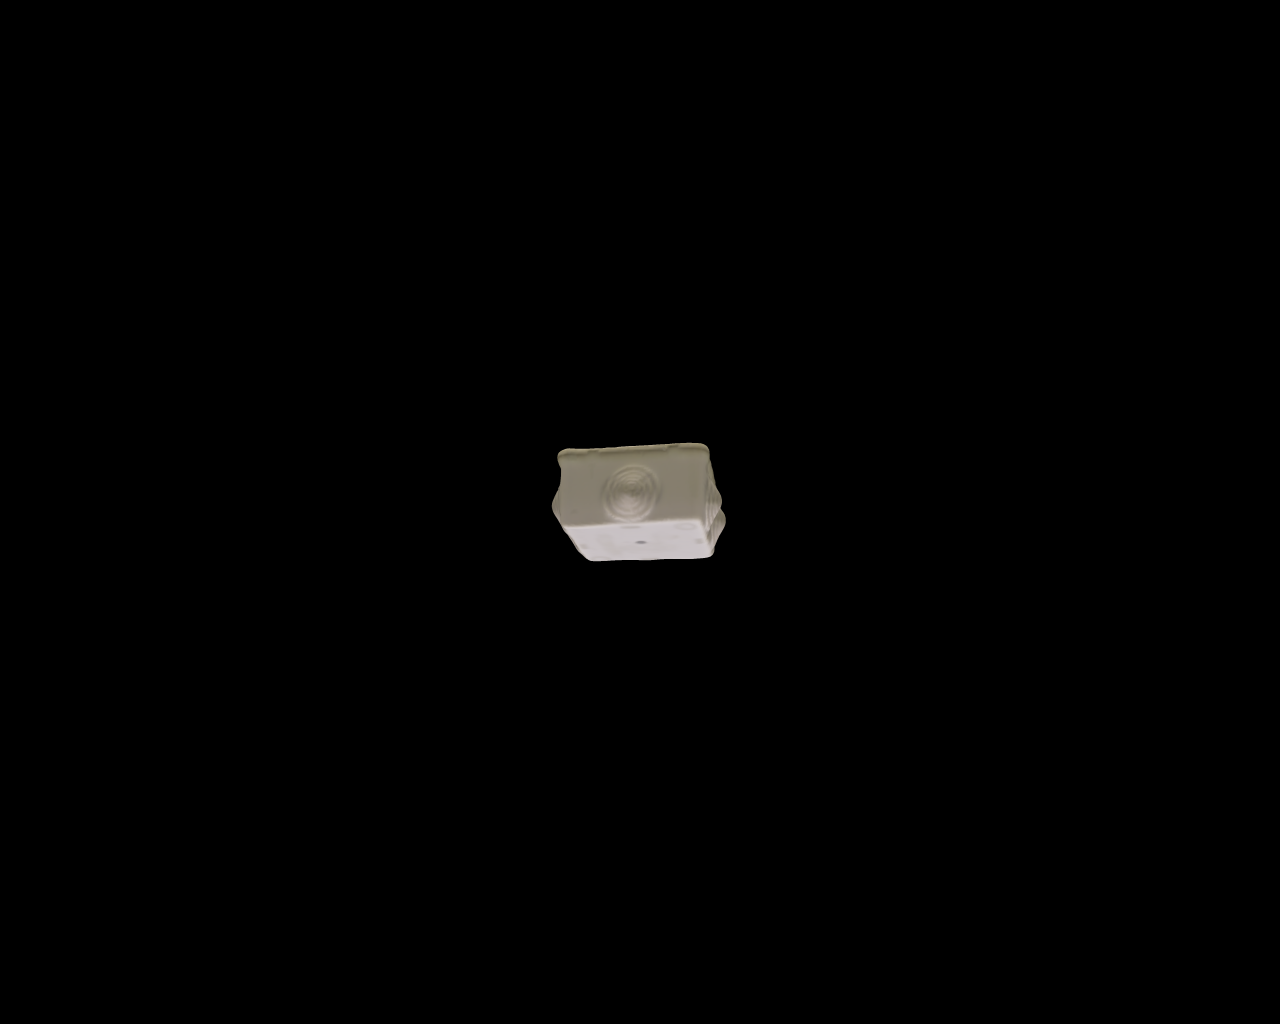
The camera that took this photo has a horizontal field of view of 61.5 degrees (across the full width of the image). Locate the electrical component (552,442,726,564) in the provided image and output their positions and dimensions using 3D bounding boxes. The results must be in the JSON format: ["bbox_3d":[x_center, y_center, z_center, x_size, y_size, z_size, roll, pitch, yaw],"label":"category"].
[{"bbox_3d":[0.001,-0.003,0.650,0.100,0.048,0.099,-2,-18,7],"label":"electrical component"}]
